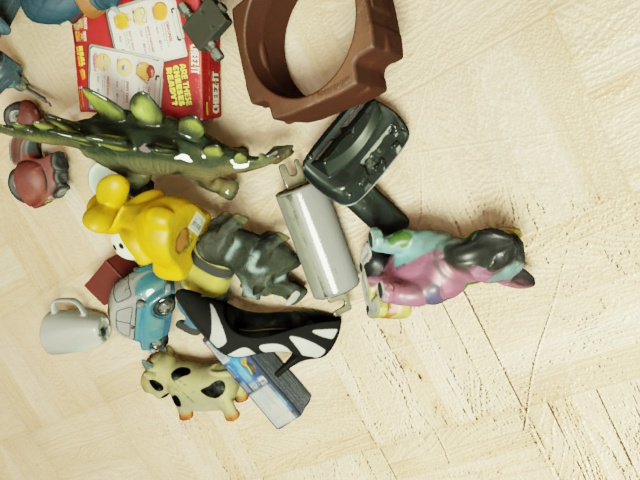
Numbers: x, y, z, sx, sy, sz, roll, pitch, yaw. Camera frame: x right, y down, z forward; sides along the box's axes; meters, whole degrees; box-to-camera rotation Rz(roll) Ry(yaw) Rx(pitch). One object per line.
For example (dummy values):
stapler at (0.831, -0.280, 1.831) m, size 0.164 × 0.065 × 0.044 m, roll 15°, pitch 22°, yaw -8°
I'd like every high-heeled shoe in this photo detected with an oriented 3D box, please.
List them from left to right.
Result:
high-heeled shoe at (-0.087, 0.116, 0.828) m, size 0.248 × 0.086 × 0.145 m, roll 41°, pitch 98°, yaw -21°

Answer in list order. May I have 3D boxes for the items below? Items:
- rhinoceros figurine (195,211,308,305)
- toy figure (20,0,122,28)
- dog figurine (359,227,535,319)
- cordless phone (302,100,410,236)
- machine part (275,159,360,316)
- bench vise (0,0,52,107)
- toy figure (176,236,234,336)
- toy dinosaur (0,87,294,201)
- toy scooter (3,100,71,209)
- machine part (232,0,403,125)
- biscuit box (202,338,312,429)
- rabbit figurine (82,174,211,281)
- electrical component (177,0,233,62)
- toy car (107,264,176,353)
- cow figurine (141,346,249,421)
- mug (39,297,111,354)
rhinoceros figurine at (-0.094, 0.034, 0.812) m, size 0.190 × 0.073 × 0.112 m, roll 33°, pitch 77°, yaw -29°
toy figure at (-0.333, -0.333, 0.734) m, size 0.155 × 0.064 × 0.058 m, roll -4°, pitch 62°, yaw 13°
dog figurine at (0.174, 0.041, 0.739) m, size 0.219 × 0.191 × 0.108 m, roll -4°, pitch 68°, yaw -5°
cordless phone at (0.082, -0.092, 0.745) m, size 0.184 × 0.089 × 0.146 m, roll 41°, pitch 85°, yaw -23°
machine part at (-0.002, -0.002, 0.797) m, size 0.079 × 0.079 × 0.243 m, roll -17°, pitch 101°, yaw 22°
bench vise at (-0.501, -0.337, 0.820) m, size 0.129 × 0.223 × 0.240 m, roll 20°, pitch 80°, yaw 27°
toy figure at (-0.183, 0.071, 0.879) m, size 0.089 × 0.082 × 0.180 m, roll 15°, pitch 107°, yaw 5°
toy dinosaur at (-0.270, -0.138, 0.767) m, size 0.472 × 0.198 × 0.105 m, roll 2°, pitch 74°, yaw 11°
toy scooter at (-0.462, -0.143, 0.907) m, size 0.135 × 0.075 × 0.183 m, roll 3°, pitch 103°, yaw 17°
machine part at (-0.005, -0.261, 0.677) m, size 0.202 × 0.087 × 0.201 m, roll -13°, pitch 88°, yaw 35°
biscuit box at (-0.106, 0.217, 0.909) m, size 0.059 × 0.063 × 0.202 m, roll -39°, pitch 92°, yaw 25°
rabbit figurine at (-0.271, -0.025, 0.774) m, size 0.173 × 0.162 × 0.122 m, roll 19°, pitch 84°, yaw 20°
electrical component at (-0.146, -0.284, 0.705) m, size 0.063 × 0.021 × 0.094 m, roll -36°, pitch 86°, yaw 25°
toy car at (-0.302, 0.110, 0.901) m, size 0.103 × 0.109 × 0.161 m, roll 5°, pitch 122°, yaw -24°
cow figurine at (-0.234, 0.249, 0.950) m, size 0.195 × 0.085 × 0.127 m, roll -5°, pitch 111°, yaw 22°
mug at (-0.450, 0.157, 1.000) m, size 0.107 × 0.081 × 0.109 m, roll -3°, pitch 102°, yaw 7°
